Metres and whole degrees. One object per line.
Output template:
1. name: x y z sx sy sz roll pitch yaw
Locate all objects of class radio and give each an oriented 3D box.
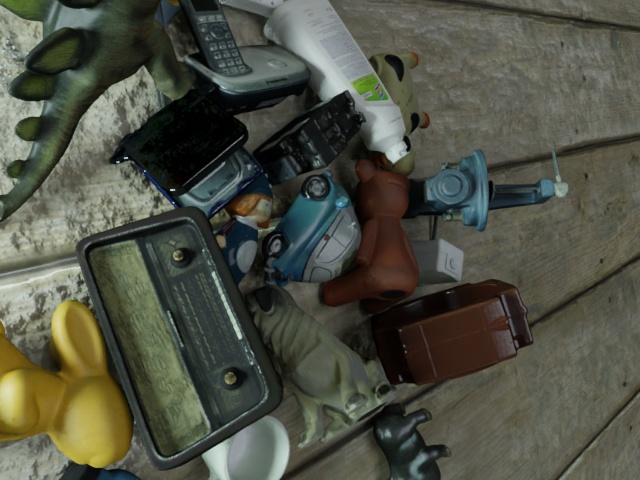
1. radio: -0.134 0.088 0.527 0.131 0.073 0.229 -22 75 -17

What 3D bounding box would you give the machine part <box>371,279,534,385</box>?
1. machine part: 0.177 0.126 0.753 0.201 0.201 0.087 -18 88 4

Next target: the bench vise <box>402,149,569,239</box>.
1. bench vise: 0.246 -0.067 0.827 0.223 0.241 0.129 60 28 -74

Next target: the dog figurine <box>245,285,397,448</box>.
1. dog figurine: -0.002 0.141 0.677 0.191 0.121 0.172 57 9 27

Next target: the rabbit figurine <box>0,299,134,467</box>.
1. rabbit figurine: -0.247 0.141 0.474 0.173 0.122 0.162 22 47 -16

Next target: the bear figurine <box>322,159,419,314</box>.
1. bear figurine: 0.074 -0.006 0.779 0.120 0.132 0.196 13 59 -40

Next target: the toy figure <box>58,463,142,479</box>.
1. toy figure: -0.183 0.285 0.534 0.089 0.082 0.180 -48 112 -31

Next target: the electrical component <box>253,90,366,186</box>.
1. electrical component: -0.020 -0.124 0.694 0.134 0.115 0.058 -48 110 -31

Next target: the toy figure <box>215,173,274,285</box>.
1. toy figure: -0.094 -0.013 0.646 0.058 0.064 0.154 24 82 -1

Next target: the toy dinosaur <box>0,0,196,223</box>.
1. toy dinosaur: -0.203 -0.210 0.506 0.471 0.105 0.198 -67 163 9

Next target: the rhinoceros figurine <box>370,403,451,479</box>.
1. rhinoceros figurine: 0.137 0.337 0.801 0.112 0.073 0.190 -30 104 -39

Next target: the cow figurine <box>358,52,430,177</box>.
1. cow figurine: 0.109 -0.189 0.831 0.127 0.086 0.194 -16 98 -46

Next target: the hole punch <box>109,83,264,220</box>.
1. hole punch: -0.138 -0.090 0.596 0.142 0.116 0.092 -43 153 -10

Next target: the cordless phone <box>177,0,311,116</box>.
1. cordless phone: -0.105 -0.251 0.661 0.146 0.089 0.184 -26 97 -39

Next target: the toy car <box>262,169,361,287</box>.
1. toy car: -0.001 -0.002 0.683 0.103 0.109 0.161 29 64 9

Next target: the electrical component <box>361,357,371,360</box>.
1. electrical component: 0.040 0.204 0.757 0.102 0.045 0.078 -52 145 -29
